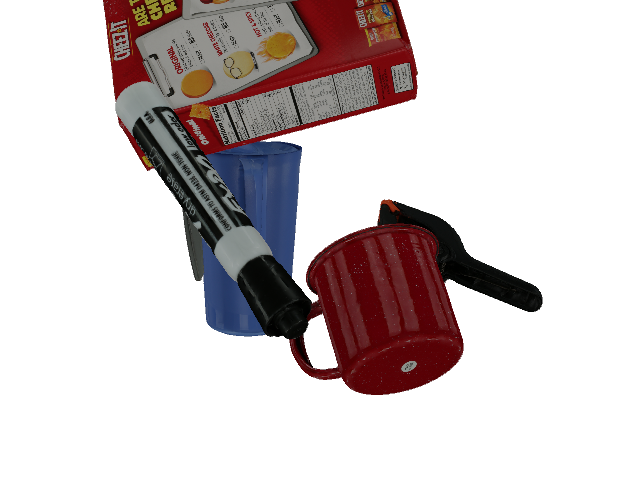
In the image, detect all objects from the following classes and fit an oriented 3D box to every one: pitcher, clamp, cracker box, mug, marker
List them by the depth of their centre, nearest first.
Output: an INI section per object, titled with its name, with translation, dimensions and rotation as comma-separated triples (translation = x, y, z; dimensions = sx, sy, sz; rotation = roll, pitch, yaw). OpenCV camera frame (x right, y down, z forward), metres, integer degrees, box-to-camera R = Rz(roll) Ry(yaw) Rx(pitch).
[marker]
translation = -0.039, -0.012, 0.380
dimensions = 0.020, 0.020, 0.121
rotation = 0, 44, -47
[mug]
translation = 0.033, 0.053, 0.700
dimensions = 0.117, 0.081, 0.093
rotation = -23, -32, 12
[cracker box]
translation = -0.048, -0.157, 0.806
dimensions = 0.214, 0.164, 0.072
rotation = -15, -32, 3
[clamp]
translation = 0.114, 0.022, 0.951
dimensions = 0.120, 0.039, 0.171
rotation = -7, 46, -27
[pitcher]
translation = -0.091, -0.004, 1.352
dimensions = 0.145, 0.243, 0.148
rotation = 10, 16, 35

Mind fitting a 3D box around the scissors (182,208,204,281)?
[scissors]
translation = -0.108, -0.071, 0.989
dimensions = 0.096, 0.202, 0.016
rotation = -20, -3, -27
